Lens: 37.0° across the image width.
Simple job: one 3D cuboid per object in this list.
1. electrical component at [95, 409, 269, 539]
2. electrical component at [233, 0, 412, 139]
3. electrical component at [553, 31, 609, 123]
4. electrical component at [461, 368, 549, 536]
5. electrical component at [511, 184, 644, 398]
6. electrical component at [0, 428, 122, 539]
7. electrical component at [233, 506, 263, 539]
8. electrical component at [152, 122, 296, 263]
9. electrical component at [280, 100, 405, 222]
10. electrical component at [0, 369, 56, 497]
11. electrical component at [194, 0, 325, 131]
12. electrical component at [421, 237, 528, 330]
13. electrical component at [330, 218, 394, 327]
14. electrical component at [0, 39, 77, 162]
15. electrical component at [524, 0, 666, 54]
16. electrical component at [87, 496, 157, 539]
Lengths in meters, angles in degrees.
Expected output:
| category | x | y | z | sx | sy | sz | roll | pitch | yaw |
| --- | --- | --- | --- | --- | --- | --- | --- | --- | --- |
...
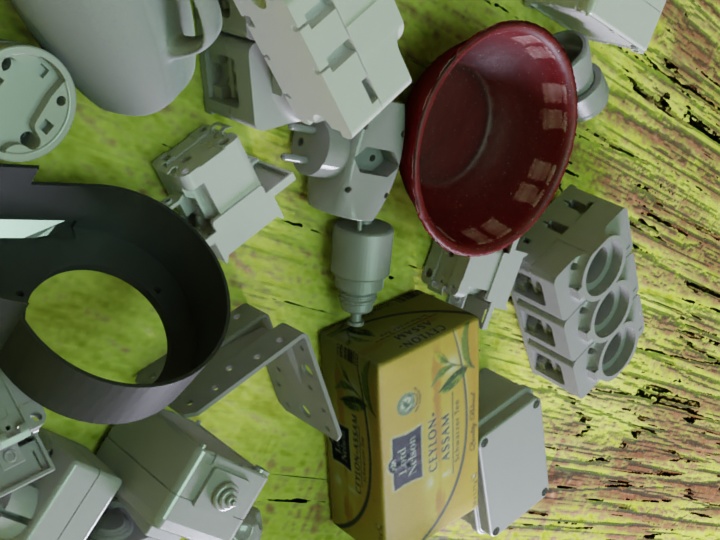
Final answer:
| category | x | y | z | sx | sy | sz | roll | pitch | yaw |
| --- | --- | --- | --- | --- | --- | --- | --- | --- | --- |
| electrical component | -0.106 | 0.125 | 0.637 | 0.062 | 0.096 | 0.061 | 36 | 83 | -45 |
| electrical component | -0.016 | -0.122 | 0.552 | 0.055 | 0.050 | 0.089 | -45 | 132 | -18 |
| electrical component | 0.156 | -0.142 | 0.795 | 0.045 | 0.045 | 0.055 | -52 | 134 | -12 |
| electrical component | 0.105 | 0.147 | 0.868 | 0.078 | 0.057 | 0.113 | -30 | 126 | -29 |
| electrical component | 0.178 | 0.021 | 0.865 | 0.089 | 0.062 | 0.150 | -43 | 137 | -21 |
| electrical component | -0.191 | 0.131 | 0.598 | 0.076 | 0.047 | 0.083 | 38 | 81 | -45 |
| electrical component | -0.090 | 0.188 | 0.719 | 0.043 | 0.043 | 0.062 | -5 | 113 | -41 |
| electrical component | -0.084 | -0.046 | 0.621 | 0.081 | 0.042 | 0.063 | -41 | 129 | -23 |
| electrical component | -0.016 | -0.075 | 0.669 | 0.079 | 0.043 | 0.077 | 5 | 105 | -43 |
| electrical component | -0.191 | 0.074 | 0.551 | 0.042 | 0.064 | 0.081 | -26 | 83 | -32 |
| electrical component | -0.040 | -0.162 | 0.595 | 0.089 | 0.062 | 0.150 | -22 | 122 | -34 |
| electrical component | 0.082 | -0.002 | 0.793 | 0.064 | 0.042 | 0.081 | 12 | 100 | -44 |
| electrical component | 0.000 | 0.000 | 0.719 | 0.040 | 0.040 | 0.078 | -12 | 116 | -39 |
| electrical component | -0.173 | -0.084 | 0.519 | 0.055 | 0.047 | 0.055 | -19 | 120 | -36 |
| electrical component | 0.177 | -0.200 | 0.776 | 0.096 | 0.062 | 0.061 | 16 | 97 | -45 |
| electrical component | -0.155 | 0.182 | 0.651 | 0.080 | 0.051 | 0.080 | -19 | 120 | -36 |
